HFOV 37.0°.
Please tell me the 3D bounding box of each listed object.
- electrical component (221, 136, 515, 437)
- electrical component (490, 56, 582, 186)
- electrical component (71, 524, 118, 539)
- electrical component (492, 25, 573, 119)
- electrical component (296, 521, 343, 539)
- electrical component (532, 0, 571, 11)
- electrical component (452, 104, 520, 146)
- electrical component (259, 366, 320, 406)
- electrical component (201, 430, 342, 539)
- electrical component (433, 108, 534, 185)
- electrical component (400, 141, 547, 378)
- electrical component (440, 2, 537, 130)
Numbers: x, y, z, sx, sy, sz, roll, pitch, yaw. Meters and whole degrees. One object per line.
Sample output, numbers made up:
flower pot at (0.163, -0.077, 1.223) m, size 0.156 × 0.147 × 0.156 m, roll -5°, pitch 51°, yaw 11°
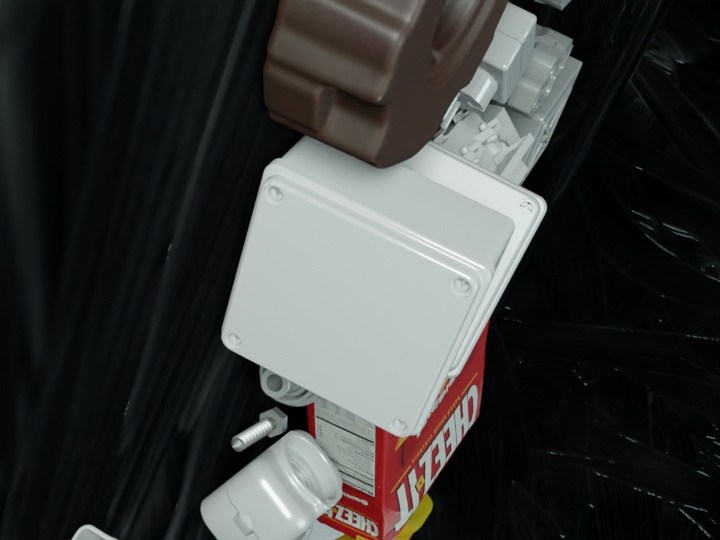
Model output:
electrical component at (0.001, 0.007, 0.502) m, size 0.056 × 0.109 × 0.108 m, roll -53°, pitch 167°, yaw -51°
electrical component at (0.141, -0.132, 0.959) m, size 0.108 × 0.056 × 0.108 m, roll -52°, pitch 166°, yaw -42°
electrical component at (-0.102, 0.186, 0.467) m, size 0.108 × 0.109 × 0.056 m, roll -58°, pitch 166°, yaw -20°
electrical component at (0.113, -0.150, 0.776) m, size 0.078 × 0.057 × 0.058 m, roll -51°, pitch 165°, yaw -44°
electrical component at (-0.035, 0.183, 0.869) m, size 0.096 × 0.061 × 0.061 m, roll -19°, pitch 146°, yaw -34°
electrical component at (0.124, -0.210, 0.689) m, size 0.080 × 0.051 × 0.080 m, roll -58°, pitch 169°, yaw -19°
electrical component at (0.079, -0.089, 0.781) m, size 0.055 × 0.066 × 0.048 m, roll -50°, pitch 132°, yaw -16°
electrical component at (-0.038, 0.059, 0.625) m, size 0.043 × 0.043 × 0.062 m, roll -65°, pitch 168°, yaw 14°
electrical component at (-0.052, 0.143, 0.695) m, size 0.059 × 0.053 × 0.095 m, roll -39°, pitch 176°, yaw 16°
electrical component at (0.057, -0.053, 0.691) m, size 0.079 × 0.063 × 0.121 m, roll -33°, pitch -169°, yaw 36°
electrical component at (0.030, -0.012, 0.594) m, size 0.108 × 0.109 × 0.056 m, roll -62°, pitch 172°, yaw -1°
electrical component at (0.069, -0.122, 0.664) m, size 0.076 × 0.047 × 0.065 m, roll -60°, pitch 169°, yaw -5°
